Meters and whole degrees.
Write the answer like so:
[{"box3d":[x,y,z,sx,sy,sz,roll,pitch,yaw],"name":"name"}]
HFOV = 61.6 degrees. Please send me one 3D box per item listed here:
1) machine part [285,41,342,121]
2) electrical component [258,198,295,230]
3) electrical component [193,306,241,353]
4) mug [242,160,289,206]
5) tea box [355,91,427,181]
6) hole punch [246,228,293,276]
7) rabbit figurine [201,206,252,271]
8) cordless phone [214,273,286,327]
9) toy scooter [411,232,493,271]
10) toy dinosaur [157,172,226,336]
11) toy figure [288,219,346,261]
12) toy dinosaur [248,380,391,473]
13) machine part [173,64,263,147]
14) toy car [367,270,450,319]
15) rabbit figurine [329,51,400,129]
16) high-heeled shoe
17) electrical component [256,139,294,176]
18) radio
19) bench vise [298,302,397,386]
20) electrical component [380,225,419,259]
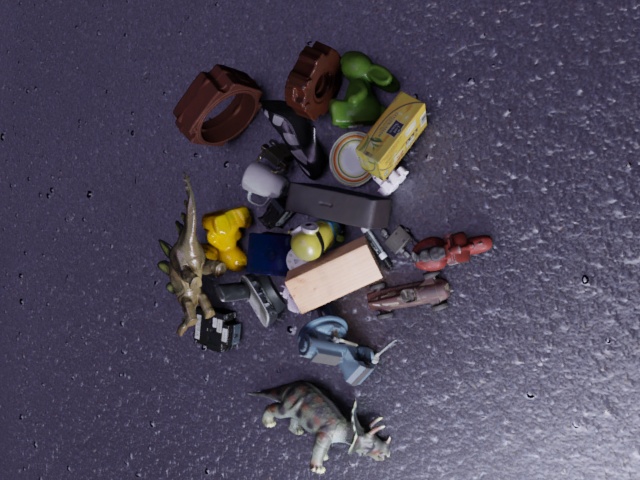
[{"box3d":[-0.009,-0.367,1.256,0.056,0.179,0.179,27,105,21],"name":"machine part"},{"box3d":[-0.095,-0.081,1.372,0.048,0.075,0.119,48,117,18],"name":"electrical component"},{"box3d":[-0.286,0.249,1.504,0.134,0.058,0.114,12,100,28],"name":"electrical component"},{"box3d":[-0.142,-0.138,1.393,0.107,0.081,0.109,24,100,17],"name":"mug"},{"box3d":[0.158,-0.226,1.179,0.068,0.098,0.169,36,82,22],"name":"tea box"},{"box3d":[-0.127,0.036,1.390,0.116,0.092,0.142,6,92,25],"name":"hole punch"},{"box3d":[-0.260,0.007,1.450,0.162,0.122,0.173,-11,106,32],"name":"rabbit figurine"},{"box3d":[-0.184,0.157,1.371,0.089,0.184,0.146,-38,75,20],"name":"cordless phone"},{"box3d":[0.268,0.024,1.142,0.184,0.135,0.075,-14,87,30],"name":"toy scooter"},{"box3d":[-0.350,0.060,1.418,0.199,0.105,0.470,36,123,32],"name":"toy dinosaur"},{"box3d":[0.001,-0.005,1.263,0.082,0.180,0.089,-32,79,29],"name":"toy figure"},{"box3d":[-0.018,0.425,1.337,0.405,0.131,0.192,30,94,29],"name":"toy dinosaur"},{"box3d":[-0.256,-0.336,1.376,0.201,0.201,0.087,-45,75,23],"name":"machine part"},{"box3d":[0.198,0.128,1.234,0.202,0.053,0.089,-14,89,28],"name":"toy car"},{"box3d":[0.094,-0.350,1.228,0.159,0.121,0.170,-3,93,22],"name":"rabbit figurine"},{"box3d":[-0.070,-0.258,1.370,0.249,0.086,0.145,41,142,39],"name":"high-heeled shoe"},{"box3d":[-0.113,-0.211,1.378,0.102,0.078,0.045,36,133,17],"name":"electrical component"},{"box3d":[0.047,-0.083,1.261,0.230,0.131,0.073,16,100,27],"name":"radio"},{"box3d":[0.037,0.220,1.277,0.128,0.223,0.241,-65,31,33],"name":"bench vise"},{"box3d":[0.185,-0.003,1.250,0.094,0.021,0.063,45,112,21],"name":"electrical component"}]
